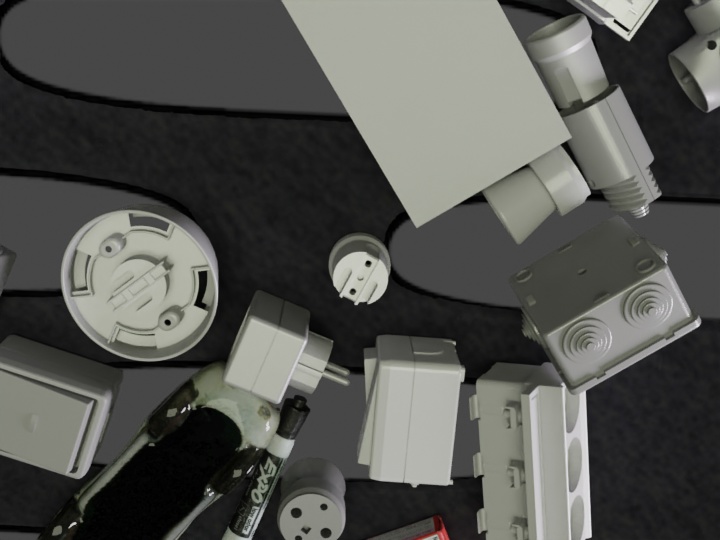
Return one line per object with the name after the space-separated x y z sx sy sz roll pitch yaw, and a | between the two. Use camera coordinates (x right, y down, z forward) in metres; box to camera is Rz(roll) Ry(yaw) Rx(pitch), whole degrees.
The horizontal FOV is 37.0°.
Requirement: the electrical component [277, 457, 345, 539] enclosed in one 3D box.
-0.032 0.156 0.716 0.045 0.055 0.045 0 103 -1 | electrical component

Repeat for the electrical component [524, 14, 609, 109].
0.128 -0.128 0.660 0.040 0.040 0.046 -27 108 5 | electrical component

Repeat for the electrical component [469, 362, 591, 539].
0.112 0.124 0.703 0.063 0.079 0.121 2 106 29 | electrical component

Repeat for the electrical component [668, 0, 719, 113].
0.224 -0.150 0.653 0.077 0.044 0.079 -33 101 7 | electrical component

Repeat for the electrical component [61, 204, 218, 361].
-0.135 0.006 0.674 0.099 0.064 0.099 0 103 -1 | electrical component

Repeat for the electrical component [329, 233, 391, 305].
0.000 0.000 0.684 0.040 0.046 0.040 0 103 -1 | electrical component

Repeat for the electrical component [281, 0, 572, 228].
0.031 -0.136 0.645 0.105 0.060 0.186 -30 102 6 | electrical component

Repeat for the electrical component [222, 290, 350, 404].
-0.042 0.055 0.686 0.077 0.065 0.047 23 102 -6 | electrical component

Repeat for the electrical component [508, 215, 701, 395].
0.147 0.018 0.665 0.100 0.099 0.048 -31 115 6 | electrical component

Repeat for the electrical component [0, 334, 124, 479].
-0.211 0.087 0.694 0.096 0.061 0.061 19 102 -5 | electrical component

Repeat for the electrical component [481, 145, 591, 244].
0.110 -0.049 0.675 0.055 0.045 0.045 -33 102 6 | electrical component

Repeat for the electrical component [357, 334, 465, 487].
0.030 0.096 0.699 0.061 0.061 0.096 4 103 -2 | electrical component

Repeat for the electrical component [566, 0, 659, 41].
0.166 -0.207 0.628 0.079 0.063 0.121 33 101 -8 | electrical component

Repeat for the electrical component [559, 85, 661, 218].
0.159 -0.069 0.671 0.043 0.043 0.081 -28 102 6 | electrical component

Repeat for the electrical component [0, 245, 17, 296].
-0.264 0.020 0.659 0.048 0.100 0.099 27 102 6 | electrical component
